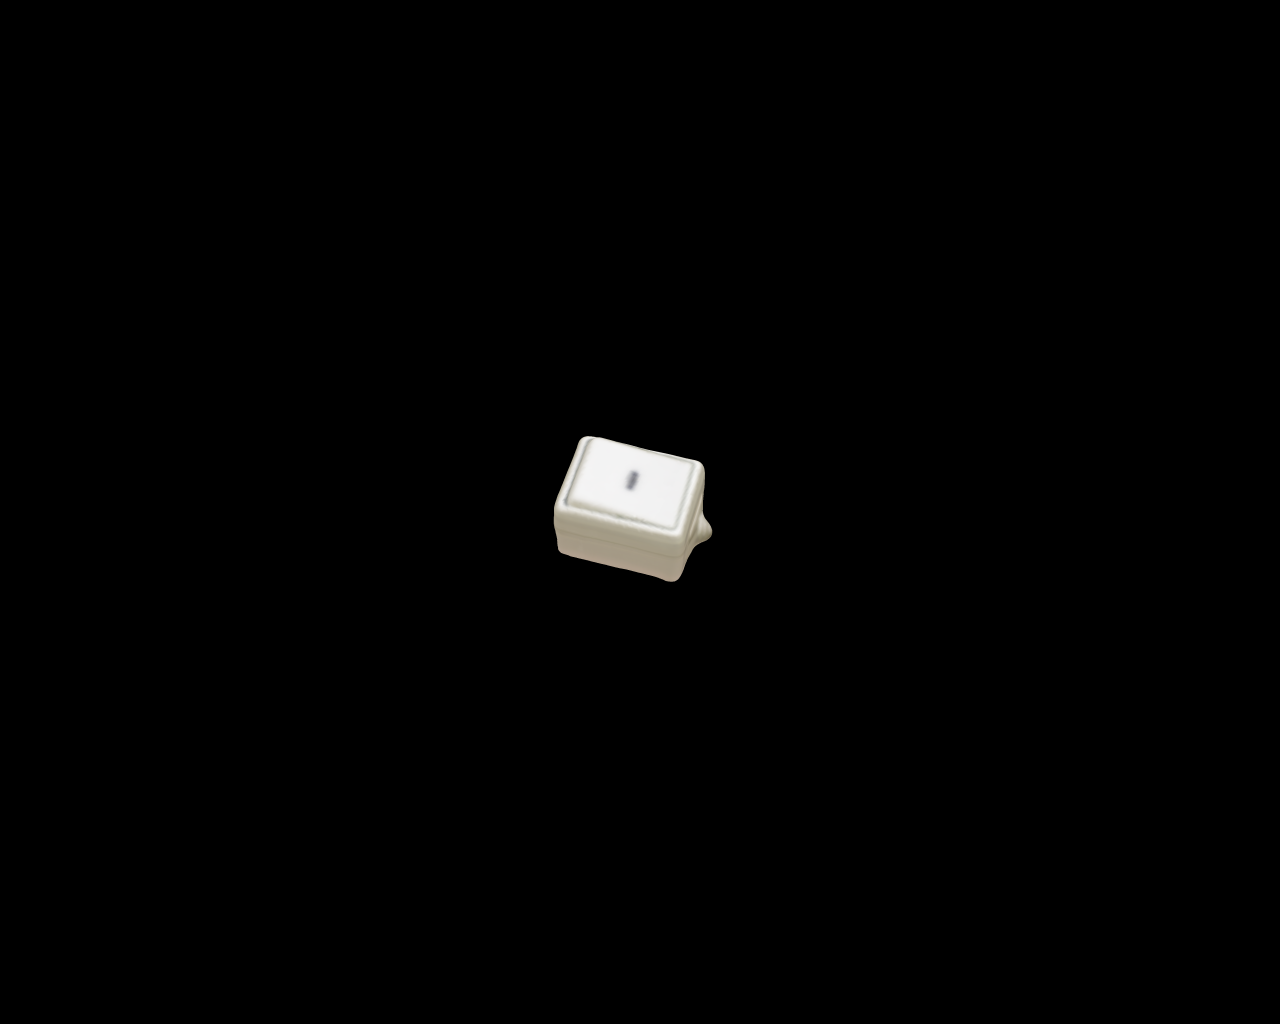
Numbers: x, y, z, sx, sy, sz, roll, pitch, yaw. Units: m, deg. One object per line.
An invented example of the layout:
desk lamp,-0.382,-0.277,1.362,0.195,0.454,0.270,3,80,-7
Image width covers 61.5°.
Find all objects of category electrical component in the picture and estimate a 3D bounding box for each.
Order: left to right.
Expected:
electrical component,0.001,-0.003,0.650,0.096,0.062,0.061,14,-32,9
